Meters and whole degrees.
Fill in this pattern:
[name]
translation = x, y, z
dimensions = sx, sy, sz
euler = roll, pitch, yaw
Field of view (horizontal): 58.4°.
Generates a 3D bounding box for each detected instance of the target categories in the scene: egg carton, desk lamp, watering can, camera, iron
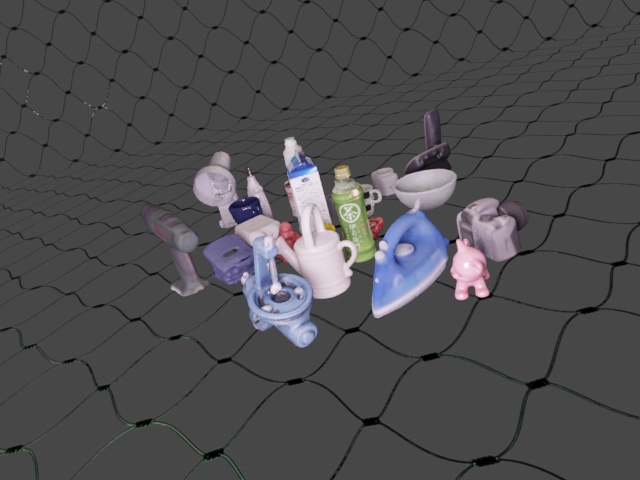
[egg carton]
translation = -0.159, -0.013, 1.517
dimensions = 0.107, 0.069, 0.149
euler = -27, 26, -26
[desk lamp]
translation = -0.285, -0.146, 1.709
dimensions = 0.117, 0.214, 0.203
euler = -11, 24, 10
[watering can]
translation = -0.012, 0.018, 1.199
dimensions = 0.173, 0.194, 0.101
euler = -14, 23, 2
[camera]
translation = 0.377, -0.038, 1.209
dimensions = 0.137, 0.101, 0.142
euler = -21, 24, -14
[iron]
translation = 0.161, 0.027, 1.141
dimensions = 0.118, 0.142, 0.259
euler = 3, 29, 36

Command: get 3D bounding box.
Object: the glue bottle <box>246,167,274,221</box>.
[glue bottle]
translation = -0.185, -0.132, 1.668
dimensions = 0.037, 0.173, 0.077
euler = -30, 27, -30

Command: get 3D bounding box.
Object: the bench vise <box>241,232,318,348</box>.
[bench vise]
translation = -0.106, 0.085, 1.072
dimensions = 0.206, 0.220, 0.122
euler = 5, 30, 38

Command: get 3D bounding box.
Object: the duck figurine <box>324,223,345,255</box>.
[duck figurine]
translation = 0.012, 0.005, 1.352
dimensions = 0.077, 0.086, 0.105
euler = -1, 27, 30

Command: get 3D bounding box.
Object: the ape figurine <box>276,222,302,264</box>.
[ape figurine]
translation = -0.080, 0.000, 1.411
dimensions = 0.077, 0.092, 0.076
euler = -14, 23, 3

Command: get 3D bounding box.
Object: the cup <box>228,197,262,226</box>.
[cup]
translation = -0.194, -0.063, 1.618
dimensions = 0.117, 0.095, 0.092
euler = 10, 34, 45

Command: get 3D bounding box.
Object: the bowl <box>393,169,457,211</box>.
[bowl]
translation = 0.277, -0.122, 1.491
dimensions = 0.167, 0.075, 0.167
euler = -13, 23, 6

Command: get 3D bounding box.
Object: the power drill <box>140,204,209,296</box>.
[power drill]
translation = -0.350, 0.022, 1.378
dimensions = 0.076, 0.209, 0.228
euler = -30, 28, -31

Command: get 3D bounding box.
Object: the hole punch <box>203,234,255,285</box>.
[hole punch]
translation = -0.213, 0.044, 1.395
dimensions = 0.109, 0.091, 0.100
euler = -31, 28, -32

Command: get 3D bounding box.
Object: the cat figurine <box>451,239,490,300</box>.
[cat figurine]
translation = 0.276, 0.044, 1.063
dimensions = 0.067, 0.118, 0.128
euler = -8, 24, 16

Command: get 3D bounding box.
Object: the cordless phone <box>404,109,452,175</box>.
[cordless phone]
translation = 0.310, -0.281, 1.688
dimensions = 0.148, 0.185, 0.093
euler = -29, 27, -29
